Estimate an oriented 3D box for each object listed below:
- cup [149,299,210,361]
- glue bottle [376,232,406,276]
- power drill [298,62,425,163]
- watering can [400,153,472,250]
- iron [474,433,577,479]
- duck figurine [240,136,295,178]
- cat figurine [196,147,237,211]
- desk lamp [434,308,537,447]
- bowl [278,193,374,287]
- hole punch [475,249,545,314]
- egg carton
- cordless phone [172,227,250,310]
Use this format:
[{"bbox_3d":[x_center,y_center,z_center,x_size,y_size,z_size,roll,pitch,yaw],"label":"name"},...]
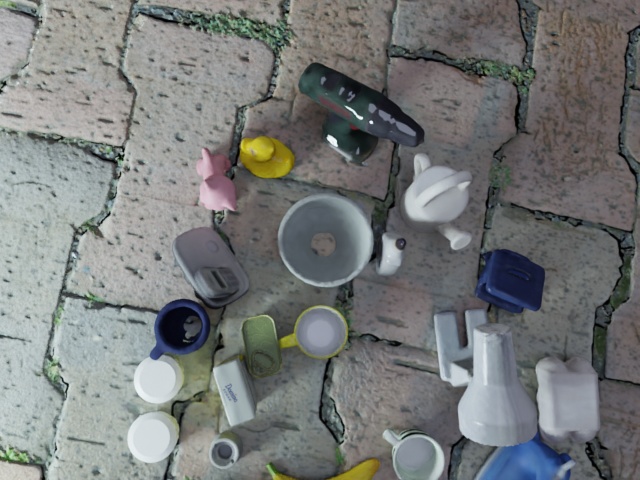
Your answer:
[{"bbox_3d":[-0.237,0.158,0.979,0.091,0.095,0.118,42,82,4],"label":"cup"},{"bbox_3d":[0.126,0.018,0.981,0.037,0.173,0.078,5,81,-2],"label":"glue bottle"},{"bbox_3d":[0.066,-0.208,0.993,0.229,0.208,0.076,34,81,2],"label":"power drill"},{"bbox_3d":[0.210,-0.071,0.988,0.101,0.194,0.173,-44,86,-8],"label":"watering can"},{"bbox_3d":[0.323,0.442,0.946,0.118,0.141,0.258,39,81,3],"label":"iron"},{"bbox_3d":[-0.097,-0.158,1.038,0.104,0.086,0.077,17,81,0],"label":"duck figurine"},{"bbox_3d":[-0.184,-0.102,1.009,0.067,0.117,0.128,-16,83,-5],"label":"cat figurine"},{"bbox_3d":[0.265,0.215,0.939,0.118,0.213,0.203,-7,82,-4],"label":"desk lamp"},{"bbox_3d":[0.009,0.004,1.026,0.167,0.074,0.167,1,82,-3],"label":"bowl"},{"bbox_3d":[0.344,0.071,1.027,0.108,0.091,0.101,22,81,0],"label":"hole punch"},{"bbox_3d":[0.435,0.282,1.012,0.107,0.069,0.150,0,82,-3],"label":"egg carton"},{"bbox_3d":[-0.190,0.042,0.953,0.094,0.185,0.147,-37,85,-7],"label":"cordless phone"}]
